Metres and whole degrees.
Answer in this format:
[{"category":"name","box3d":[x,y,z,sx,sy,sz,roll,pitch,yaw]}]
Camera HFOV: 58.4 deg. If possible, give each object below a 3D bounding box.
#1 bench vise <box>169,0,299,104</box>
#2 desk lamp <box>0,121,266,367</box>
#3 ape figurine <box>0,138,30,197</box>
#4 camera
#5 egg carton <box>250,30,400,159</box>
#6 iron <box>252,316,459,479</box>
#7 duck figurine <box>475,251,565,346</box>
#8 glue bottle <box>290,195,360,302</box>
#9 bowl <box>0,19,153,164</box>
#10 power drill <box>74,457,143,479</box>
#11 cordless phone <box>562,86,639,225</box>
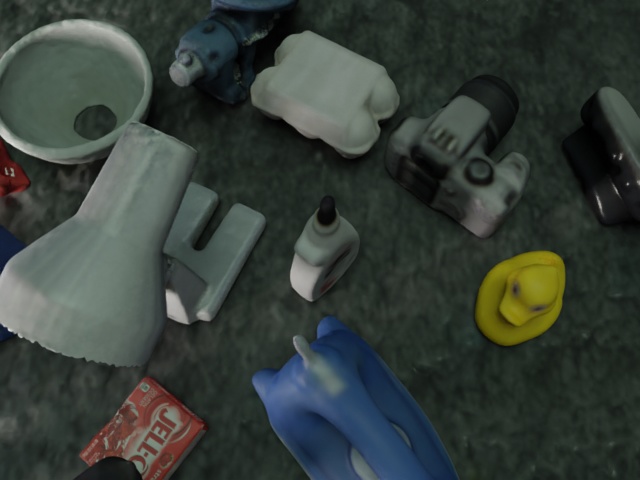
[{"category":"bench vise","box3d":[-0.079,-0.252,0.573,0.121,0.220,0.207,9,71,3]},{"category":"desk lamp","box3d":[-0.146,0.008,0.484,0.118,0.213,0.203,24,72,9]},{"category":"ape figurine","box3d":[-0.352,-0.086,0.581,0.076,0.092,0.078,-3,70,-1]},{"category":"camera","box3d":[0.158,-0.100,0.583,0.143,0.101,0.137,38,75,12]},{"category":"egg carton","box3d":[0.006,-0.157,0.619,0.150,0.069,0.107,28,73,9]},{"category":"iron","box3d":[0.055,0.178,0.462,0.119,0.141,0.258,-39,75,-13]},{"category":"duck figurine","box3d":[0.198,0.047,0.538,0.077,0.086,0.105,41,75,13]},{"category":"glue bottle","box3d":[0.005,0.002,0.508,0.037,0.173,0.078,37,74,12]},{"category":"bowl","box3d":[-0.253,-0.146,0.612,0.167,0.075,0.167,0,70,0]},{"category":"power drill","box3d":[-0.189,0.246,0.401,0.075,0.208,0.230,38,75,13]},{"category":"cordless phone","box3d":[0.322,-0.102,0.539,0.094,0.185,0.147,-20,71,-7]}]
